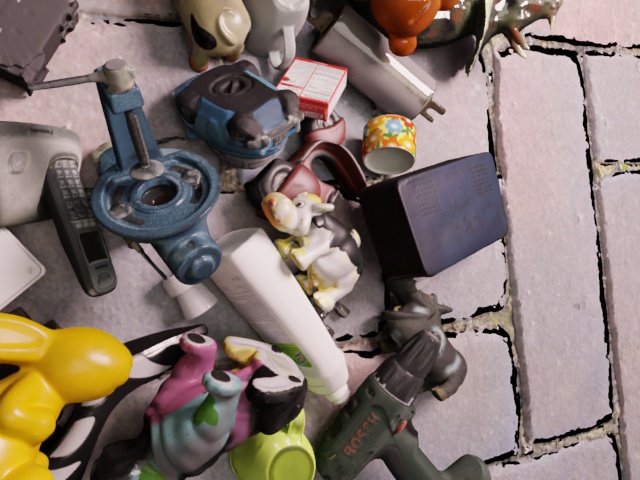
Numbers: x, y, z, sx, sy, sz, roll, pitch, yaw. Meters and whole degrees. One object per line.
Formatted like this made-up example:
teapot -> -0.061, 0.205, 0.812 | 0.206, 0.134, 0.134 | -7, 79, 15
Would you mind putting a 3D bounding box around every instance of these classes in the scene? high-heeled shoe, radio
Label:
high-heeled shoe -> -0.217, 0.198, 0.580 | 0.249, 0.086, 0.145 | -23, 100, -19
radio -> 0.165, -0.037, 0.735 | 0.229, 0.073, 0.131 | -21, 97, -40

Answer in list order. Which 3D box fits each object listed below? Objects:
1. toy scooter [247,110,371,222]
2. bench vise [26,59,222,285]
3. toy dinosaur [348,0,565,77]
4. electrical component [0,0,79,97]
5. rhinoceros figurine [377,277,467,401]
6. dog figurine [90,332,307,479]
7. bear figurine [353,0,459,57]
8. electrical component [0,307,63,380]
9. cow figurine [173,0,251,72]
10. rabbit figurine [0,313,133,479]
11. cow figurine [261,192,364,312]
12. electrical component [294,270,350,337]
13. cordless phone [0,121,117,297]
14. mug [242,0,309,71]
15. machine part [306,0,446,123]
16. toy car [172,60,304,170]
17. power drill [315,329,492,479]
toy scooter -> 0.000, -0.076, 0.697 | 0.135, 0.075, 0.184 | 42, 67, -17
bench vise -> -0.175, -0.075, 0.524 | 0.129, 0.240, 0.224 | -21, 53, -17
toy dinosaur -> 0.135, -0.336, 0.756 | 0.405, 0.131, 0.192 | -4, 87, -18
electrical component -> -0.342, -0.234, 0.563 | 0.134, 0.058, 0.115 | 27, 74, -21
rhinoceros figurine -> 0.145, 0.130, 0.747 | 0.112, 0.073, 0.190 | -35, 101, -21
dog figurine -> -0.132, 0.215, 0.581 | 0.191, 0.109, 0.219 | 19, 105, -43
bear figurine -> 0.063, -0.327, 0.647 | 0.195, 0.132, 0.120 | 28, 114, -34
electrical component -> -0.313, 0.117, 0.551 | 0.102, 0.078, 0.045 | -39, 141, -26
cow figurine -> -0.138, -0.310, 0.621 | 0.085, 0.127, 0.194 | -23, 98, -26
rabbit figurine -> -0.261, 0.138, 0.486 | 0.173, 0.122, 0.162 | -37, 89, -24
cow figurine -> -0.001, -0.002, 0.635 | 0.098, 0.068, 0.167 | -36, 130, -14
electrical component -> -0.006, 0.084, 0.711 | 0.094, 0.021, 0.063 | 44, 72, -16
cordless phone -> -0.276, -0.019, 0.529 | 0.089, 0.146, 0.184 | -22, 93, 12
mug -> -0.055, -0.273, 0.666 | 0.081, 0.107, 0.109 | -9, 88, -23
machine part -> 0.074, -0.238, 0.738 | 0.243, 0.079, 0.079 | 32, 74, -19
toy car -> -0.091, -0.138, 0.639 | 0.109, 0.162, 0.102 | -40, 147, -26
power drill -> 0.123, 0.253, 0.685 | 0.232, 0.086, 0.207 | -45, 107, 4
